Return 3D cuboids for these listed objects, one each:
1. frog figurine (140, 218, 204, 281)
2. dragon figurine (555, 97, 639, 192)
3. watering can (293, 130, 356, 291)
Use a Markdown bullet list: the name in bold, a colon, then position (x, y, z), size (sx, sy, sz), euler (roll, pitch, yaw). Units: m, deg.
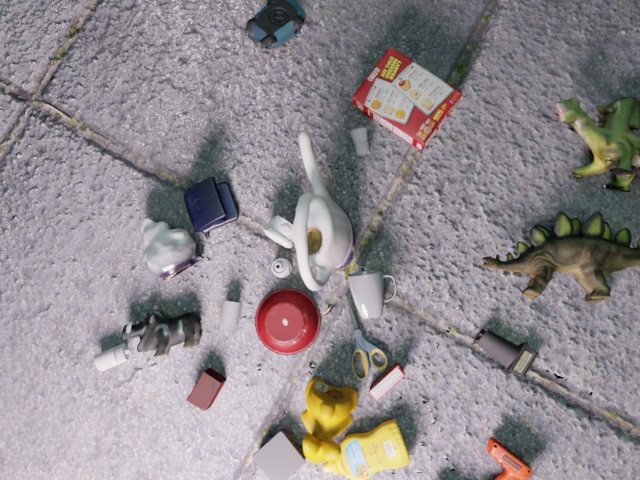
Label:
- **frog figurine**: position (-0.379, 0.011, 1.248), size (0.136, 0.124, 0.159), euler (-33, 91, 20)
- **dragon figurine**: position (0.733, -0.231, 1.195), size (0.410, 0.120, 0.246), euler (16, 75, -1)
- **watering can**: position (0.004, -0.059, 1.172), size (0.104, 0.223, 0.351), euler (-4, 79, 23)
